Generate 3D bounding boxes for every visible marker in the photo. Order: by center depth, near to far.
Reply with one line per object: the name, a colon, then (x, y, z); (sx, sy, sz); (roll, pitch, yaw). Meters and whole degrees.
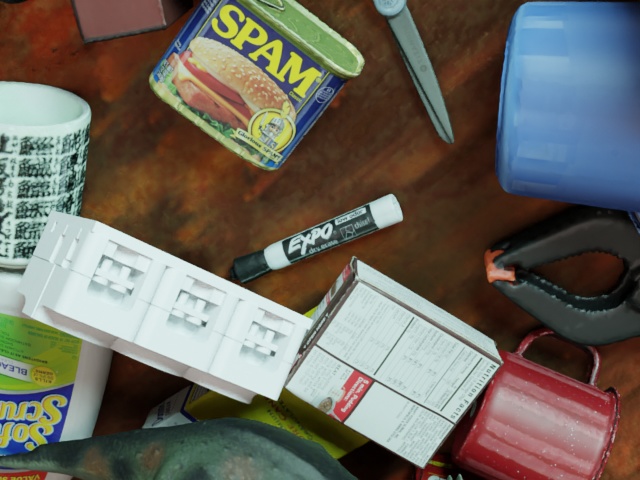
marker: (-0.005, 0.001, 0.696); (0.121, 0.020, 0.020); (-22, 108, 16)

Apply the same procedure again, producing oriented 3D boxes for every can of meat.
can of meat: (-0.039, -0.102, 0.638); (0.102, 0.057, 0.084); (37, 114, -8)

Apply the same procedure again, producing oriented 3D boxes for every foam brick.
foam brick: (-0.109, -0.149, 0.616); (0.051, 0.078, 0.053); (-9, 111, 9)

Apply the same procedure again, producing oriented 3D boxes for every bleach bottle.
bleach bottle: (-0.197, 0.125, 0.751); (0.102, 0.068, 0.251); (13, 116, 1)

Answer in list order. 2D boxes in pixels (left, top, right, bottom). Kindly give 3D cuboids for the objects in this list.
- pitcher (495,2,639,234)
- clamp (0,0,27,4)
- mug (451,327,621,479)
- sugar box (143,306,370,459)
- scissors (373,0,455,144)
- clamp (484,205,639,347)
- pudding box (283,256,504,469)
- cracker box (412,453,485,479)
pitcher: (0.221, -0.057, 0.580); (0.243, 0.145, 0.149); (6, 69, 12)
clamp: (-0.201, -0.176, 0.602); (0.172, 0.039, 0.120); (-14, 114, 50)
mug: (0.141, 0.112, 0.692); (0.081, 0.093, 0.117); (23, 83, 3)
sugar box: (-0.028, 0.118, 0.732); (0.176, 0.048, 0.093); (-35, 105, 17)
scissors: (0.021, -0.148, 0.632); (0.096, 0.016, 0.202); (-5, 111, 12)
clamp: (0.210, 0.016, 0.663); (0.210, 0.036, 0.165); (12, 110, 0)
pudding box: (0.043, 0.078, 0.665); (0.113, 0.039, 0.090); (31, 104, -13)
cracker box: (0.130, 0.270, 0.760); (0.164, 0.072, 0.214); (10, 112, 4)
